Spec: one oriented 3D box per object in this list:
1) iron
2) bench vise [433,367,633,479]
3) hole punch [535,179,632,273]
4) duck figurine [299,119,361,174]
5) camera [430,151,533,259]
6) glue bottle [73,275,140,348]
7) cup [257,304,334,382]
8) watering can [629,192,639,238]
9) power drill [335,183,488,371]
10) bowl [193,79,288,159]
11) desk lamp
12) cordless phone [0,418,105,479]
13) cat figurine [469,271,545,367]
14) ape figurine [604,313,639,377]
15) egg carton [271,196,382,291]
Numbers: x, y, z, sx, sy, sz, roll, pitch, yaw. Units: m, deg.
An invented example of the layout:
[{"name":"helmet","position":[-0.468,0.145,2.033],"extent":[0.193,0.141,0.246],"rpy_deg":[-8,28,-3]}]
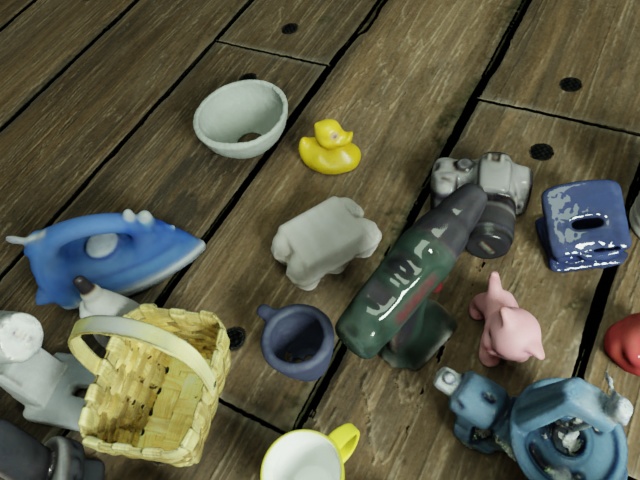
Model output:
[{"name":"iron","position":[-0.315,0.005,0.851],"extent":[0.258,0.142,0.118],"rpy_deg":[-17,54,-1]},{"name":"bench vise","position":[0.212,0.186,0.573],"extent":[0.207,0.220,0.121],"rpy_deg":[7,57,16]},{"name":"hole punch","position":[0.355,-0.019,0.767],"extent":[0.108,0.091,0.101],"rpy_deg":[-8,54,5]},{"name":"duck figurine","position":[0.012,-0.161,0.937],"extent":[0.104,0.086,0.077],"rpy_deg":[10,58,18]},{"name":"camera","position":[0.224,-0.051,0.809],"extent":[0.143,0.101,0.137],"rpy_deg":[5,57,15]},{"name":"glue bottle","position":[-0.281,0.096,0.761],"extent":[0.078,0.173,0.037],"rpy_deg":[-19,54,-2]},{"name":"cup","position":[-0.031,0.135,0.733],"extent":[0.117,0.095,0.092],"rpy_deg":[33,67,29]},{"name":"watering can","position":[0.470,-0.085,0.727],"extent":[0.101,0.194,0.172],"rpy_deg":[-8,54,6]},{"name":"power drill","position":[0.116,0.063,0.684],"extent":[0.075,0.209,0.230],"rpy_deg":[35,68,30]},{"name":"bowl","position":[-0.130,-0.198,0.998],"extent":[0.167,0.075,0.167],"rpy_deg":[-5,55,8]},{"name":"desk lamp","position":[-0.385,0.147,0.721],"extent":[0.202,0.214,0.118],"rpy_deg":[5,57,15]},{"name":"cordless phone","position":[-0.321,0.283,0.630],"extent":[0.094,0.185,0.147],"rpy_deg":[-17,54,-1]},{"name":"cat figurine","position":[0.225,0.099,0.694],"extent":[0.067,0.118,0.127],"rpy_deg":[-9,54,5]},{"name":"ape figurine","position":[0.379,0.113,0.669],"extent":[0.076,0.092,0.078],"rpy_deg":[26,64,26]},{"name":"egg carton","position":[0.008,0.003,0.834],"extent":[0.150,0.069,0.107],"rpy_deg":[-31,55,-11]}]
